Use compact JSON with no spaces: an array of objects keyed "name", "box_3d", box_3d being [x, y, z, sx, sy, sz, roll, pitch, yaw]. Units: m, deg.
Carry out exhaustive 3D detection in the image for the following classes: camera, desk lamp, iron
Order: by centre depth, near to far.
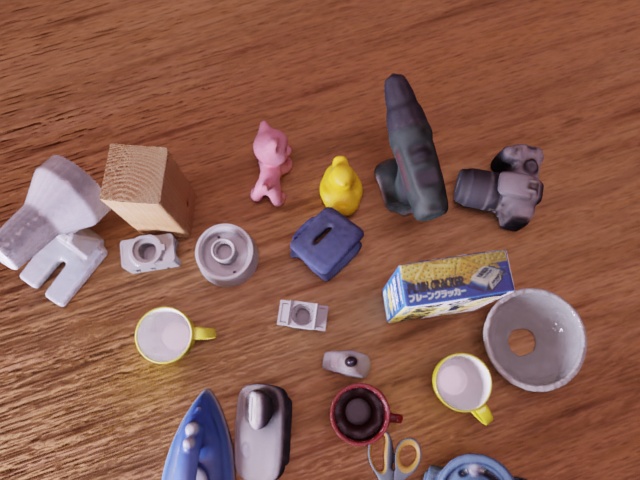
[{"name":"iron","box_3d":[-0.194,0.358,0.862,0.118,0.141,0.258,2,76,0]},{"name":"desk lamp","box_3d":[-0.419,-0.011,0.914,0.118,0.213,0.203,32,78,7]},{"name":"camera","box_3d":[0.312,-0.102,1.003,0.136,0.101,0.143,11,76,2]}]

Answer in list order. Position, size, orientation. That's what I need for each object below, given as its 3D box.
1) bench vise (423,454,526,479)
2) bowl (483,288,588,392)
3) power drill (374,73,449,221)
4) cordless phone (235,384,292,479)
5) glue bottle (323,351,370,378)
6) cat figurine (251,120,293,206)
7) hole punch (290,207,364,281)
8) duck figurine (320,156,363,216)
[{"name":"bench vise","box_3d":[0.267,0.370,0.824,0.207,0.220,0.121,-6,76,-2]},{"name":"bowl","box_3d":[0.345,0.166,0.950,0.167,0.075,0.167,0,76,0]},{"name":"power drill","box_3d":[0.143,-0.131,0.952,0.075,0.208,0.229,-17,77,-4]},{"name":"cordless phone","box_3d":[-0.091,0.291,0.857,0.094,0.185,0.147,-2,76,-1]},{"name":"glue bottle","box_3d":[0.043,0.191,0.890,0.078,0.173,0.037,7,76,2]},{"name":"cat figurine","box_3d":[-0.086,-0.137,0.998,0.067,0.118,0.128,8,76,2]},{"name":"hole punch","box_3d":[0.009,0.003,0.978,0.101,0.091,0.109,43,79,9]},{"name":"duck figurine","box_3d":[0.038,-0.098,1.006,0.077,0.086,0.104,-4,76,-1]}]
